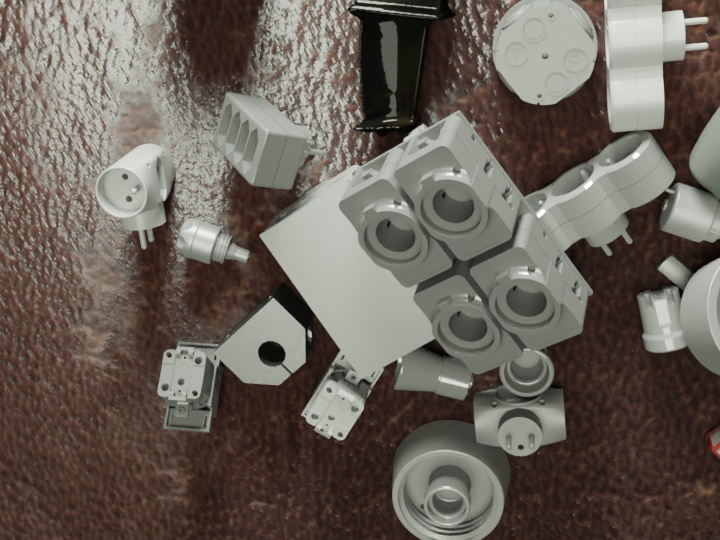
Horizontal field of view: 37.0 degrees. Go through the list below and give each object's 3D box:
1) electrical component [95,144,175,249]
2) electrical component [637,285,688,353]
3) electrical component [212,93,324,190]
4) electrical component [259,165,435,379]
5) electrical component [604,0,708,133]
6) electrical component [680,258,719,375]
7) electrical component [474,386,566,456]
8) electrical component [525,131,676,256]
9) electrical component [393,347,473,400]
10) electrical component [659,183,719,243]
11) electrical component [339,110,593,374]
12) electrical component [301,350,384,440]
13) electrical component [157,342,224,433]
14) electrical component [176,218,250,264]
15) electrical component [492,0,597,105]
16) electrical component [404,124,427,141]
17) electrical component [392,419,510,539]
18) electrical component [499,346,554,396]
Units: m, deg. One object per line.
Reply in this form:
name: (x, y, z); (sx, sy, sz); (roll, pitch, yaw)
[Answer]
electrical component: (-0.184, -0.058, 0.898); (0.043, 0.077, 0.079); (-3, 110, 9)
electrical component: (0.251, 0.040, 0.888); (0.040, 0.040, 0.046); (-13, 102, 13)
electrical component: (-0.066, -0.103, 0.871); (0.076, 0.083, 0.047); (4, 117, -34)
electrical component: (0.000, 0.000, 0.899); (0.089, 0.061, 0.150); (-31, 103, 18)
electrical component: (0.223, -0.174, 0.805); (0.074, 0.052, 0.138); (-3, 109, 10)
electrical component: (0.307, 0.036, 0.852); (0.108, 0.060, 0.108); (2, 82, -14)
electrical component: (0.136, 0.132, 0.917); (0.077, 0.079, 0.044); (-4, 109, 10)
electrical component: (0.189, -0.044, 0.858); (0.138, 0.052, 0.073); (-32, 110, 19)
electrical component: (0.065, 0.090, 0.935); (0.065, 0.044, 0.044); (14, 112, -2)
electrical component: (0.275, -0.041, 0.853); (0.078, 0.040, 0.040); (18, 112, 2)
electrical component: (0.082, -0.013, 0.829); (0.105, 0.060, 0.186); (-27, 113, 32)
electrical component: (-0.017, 0.112, 0.943); (0.042, 0.063, 0.081); (29, 112, -4)
electrical component: (-0.150, 0.100, 0.952); (0.042, 0.063, 0.081); (3, 69, 7)
electrical component: (-0.125, -0.021, 0.926); (0.061, 0.035, 0.035); (19, 112, -2)
electrical component: (0.141, -0.167, 0.821); (0.080, 0.051, 0.080); (3, 111, 8)
electrical component: (0.044, -0.080, 0.868); (0.055, 0.048, 0.066); (-30, 136, 24)
electrical component: (0.080, 0.195, 0.960); (0.108, 0.060, 0.108); (3, 110, 8)
electrical component: (0.140, 0.072, 0.902); (0.044, 0.065, 0.044); (3, 110, 7)
